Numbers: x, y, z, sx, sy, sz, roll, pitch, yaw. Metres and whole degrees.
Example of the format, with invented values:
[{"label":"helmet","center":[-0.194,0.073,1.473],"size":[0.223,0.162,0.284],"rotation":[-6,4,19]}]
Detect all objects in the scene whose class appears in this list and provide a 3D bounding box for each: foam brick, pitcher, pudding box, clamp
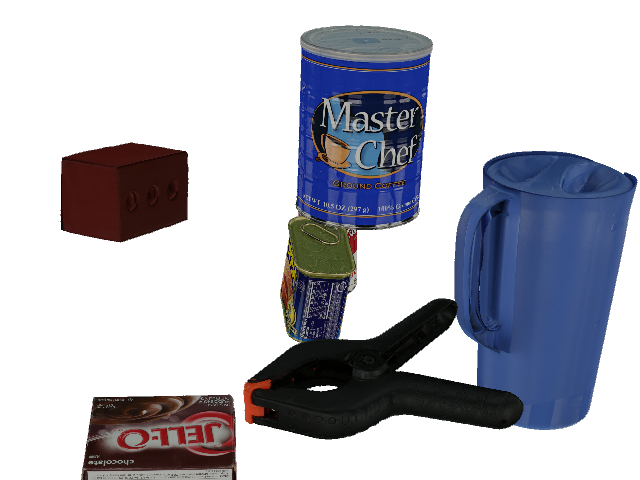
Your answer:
[{"label":"foam brick","center":[-0.135,-0.035,0.742],"size":[0.051,0.053,0.078],"rotation":[12,19,28]},{"label":"pitcher","center":[0.197,0.048,0.976],"size":[0.149,0.243,0.145],"rotation":[6,22,10]},{"label":"pudding box","center":[-0.121,0.158,0.812],"size":[0.113,0.039,0.090],"rotation":[-2,26,-5]},{"label":"clamp","center":[0.034,0.083,0.692],"size":[0.171,0.039,0.120],"rotation":[-2,28,-7]}]

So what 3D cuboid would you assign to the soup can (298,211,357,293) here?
[{"label":"soup can","center":[0.009,0.008,1.249],"size":[0.068,0.102,0.068],"rotation":[-1,30,1]}]

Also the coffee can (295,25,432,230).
[{"label":"coffee can","center":[0.033,-0.092,0.851],"size":[0.103,0.140,0.103],"rotation":[2,22,-1]}]

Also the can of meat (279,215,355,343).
[{"label":"can of meat","center":[-0.005,0.038,1.014],"size":[0.057,0.084,0.102],"rotation":[4,31,-10]}]
